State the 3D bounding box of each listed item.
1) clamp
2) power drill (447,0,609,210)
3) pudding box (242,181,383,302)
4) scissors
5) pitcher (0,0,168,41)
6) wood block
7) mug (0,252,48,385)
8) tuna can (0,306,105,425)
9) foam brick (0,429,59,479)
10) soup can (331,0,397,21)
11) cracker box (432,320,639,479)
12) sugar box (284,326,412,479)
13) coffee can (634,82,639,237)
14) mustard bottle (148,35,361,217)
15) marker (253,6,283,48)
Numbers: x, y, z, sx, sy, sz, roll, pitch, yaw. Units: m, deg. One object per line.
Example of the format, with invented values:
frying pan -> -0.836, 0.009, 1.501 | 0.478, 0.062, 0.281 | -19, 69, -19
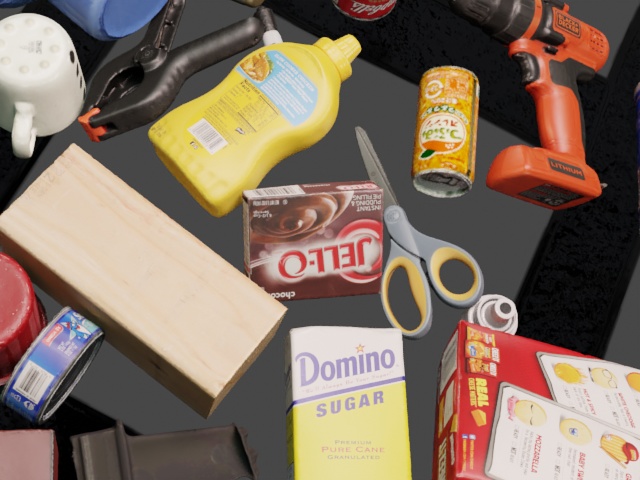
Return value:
clamp -> -0.129, -0.146, 0.902 | 0.120, 0.039, 0.171 | 18, 65, 37
power drill -> 0.184, -0.131, 0.935 | 0.184, 0.057, 0.187 | 15, 69, -31
pudding box -> -0.006, 0.001, 0.864 | 0.113, 0.039, 0.090 | -4, 107, -10
scissors -> 0.083, -0.015, 0.906 | 0.096, 0.016, 0.202 | -10, 69, 16
pitcher -> -0.239, -0.272, 0.896 | 0.243, 0.149, 0.144 | 42, 57, 11
wood block -> -0.138, 0.034, 0.821 | 0.206, 0.091, 0.090 | 38, 68, 5
mug -> -0.255, 0.045, 0.799 | 0.093, 0.082, 0.117 | -10, 71, -14
tuna can -> -0.196, 0.094, 0.790 | 0.034, 0.086, 0.086 | 34, 67, 1
foam brick -> -0.214, 0.168, 0.762 | 0.053, 0.078, 0.051 | 0, 68, -13
soup can -> 0.049, -0.254, 0.960 | 0.068, 0.102, 0.068 | 4, 68, -10
cracker box -> 0.194, 0.164, 0.813 | 0.213, 0.072, 0.164 | 16, 38, -4
sugar box -> 0.021, 0.156, 0.828 | 0.093, 0.048, 0.176 | 1, 70, -10
coffee can -> 0.333, -0.072, 0.943 | 0.102, 0.103, 0.140 | 8, 68, -8
mustard bottle -> -0.043, -0.110, 0.895 | 0.191, 0.058, 0.096 | -39, 66, -11
marker -> -0.035, -0.156, 0.952 | 0.020, 0.020, 0.121 | -13, 72, -15
